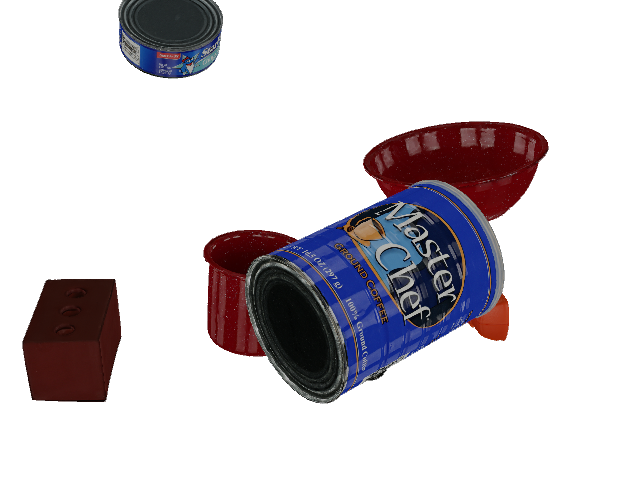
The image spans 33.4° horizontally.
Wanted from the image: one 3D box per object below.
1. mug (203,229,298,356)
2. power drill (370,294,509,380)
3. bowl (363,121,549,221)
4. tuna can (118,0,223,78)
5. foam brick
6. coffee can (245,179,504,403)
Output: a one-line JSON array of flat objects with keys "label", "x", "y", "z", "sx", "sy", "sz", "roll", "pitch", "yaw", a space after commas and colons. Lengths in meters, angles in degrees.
[{"label": "mug", "x": -0.046, "y": 0.050, "z": 0.920, "sx": 0.117, "sy": 0.081, "sz": 0.093, "roll": 17, "pitch": 28, "yaw": 23}, {"label": "power drill", "x": 0.101, "y": 0.081, "z": 1.137, "sx": 0.187, "sy": 0.057, "sz": 0.184, "roll": -5, "pitch": 28, "yaw": -10}, {"label": "bowl", "x": 0.121, "y": -0.054, "z": 0.943, "sx": 0.162, "sy": 0.055, "sz": 0.162, "roll": -8, "pitch": 23, "yaw": 3}, {"label": "tuna can", "x": -0.125, "y": -0.174, "z": 0.889, "sx": 0.086, "sy": 0.086, "sz": 0.034, "roll": 0, "pitch": -40, "yaw": -11}, {"label": "foam brick", "x": -0.172, "y": 0.069, "z": 0.748, "sx": 0.053, "sy": 0.051, "sz": 0.078, "roll": 0, "pitch": 31, "yaw": -1}, {"label": "coffee can", "x": 0.036, "y": 0.031, "z": 0.705, "sx": 0.140, "sy": 0.103, "sz": 0.103, "roll": -25, "pitch": 14, "yaw": -31}]
